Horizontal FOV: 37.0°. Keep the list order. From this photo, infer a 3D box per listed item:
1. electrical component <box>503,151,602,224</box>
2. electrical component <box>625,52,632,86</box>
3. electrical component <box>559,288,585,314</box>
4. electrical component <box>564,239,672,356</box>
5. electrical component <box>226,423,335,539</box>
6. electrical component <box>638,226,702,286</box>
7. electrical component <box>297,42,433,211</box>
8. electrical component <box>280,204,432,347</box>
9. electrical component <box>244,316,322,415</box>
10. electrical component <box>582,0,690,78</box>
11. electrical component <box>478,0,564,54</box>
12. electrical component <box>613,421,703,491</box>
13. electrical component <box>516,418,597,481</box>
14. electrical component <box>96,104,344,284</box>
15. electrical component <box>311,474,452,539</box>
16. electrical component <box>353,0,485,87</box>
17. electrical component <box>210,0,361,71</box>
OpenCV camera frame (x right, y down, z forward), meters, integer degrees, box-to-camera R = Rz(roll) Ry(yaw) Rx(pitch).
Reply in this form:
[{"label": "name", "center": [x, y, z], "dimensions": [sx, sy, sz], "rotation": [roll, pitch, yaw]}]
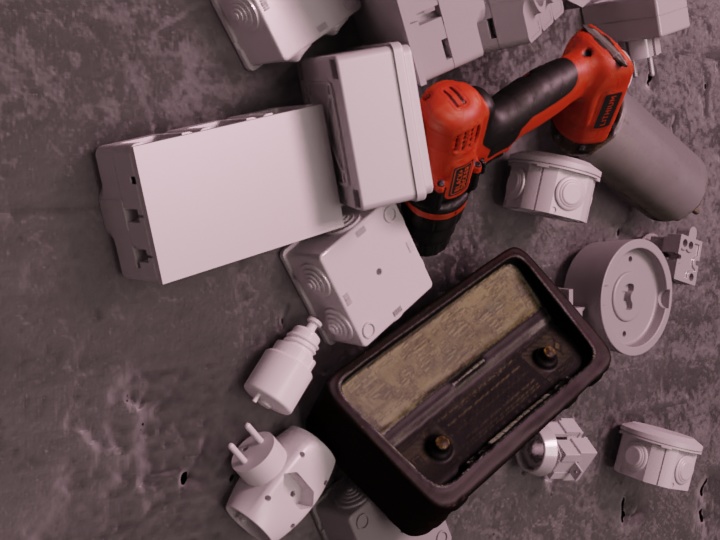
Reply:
[{"label": "electrical component", "center": [0.165, -0.072, 0.932], "dimensions": [0.080, 0.080, 0.051], "rotation": [11, 92, -40]}, {"label": "electrical component", "center": [0.220, -0.181, 0.989], "dimensions": [0.040, 0.046, 0.040], "rotation": [-4, 96, -39]}, {"label": "electrical component", "center": [0.166, 0.057, 0.967], "dimensions": [0.064, 0.042, 0.081], "rotation": [-6, 97, -35]}, {"label": "electrical component", "center": [0.236, 0.023, 1.010], "dimensions": [0.108, 0.060, 0.108], "rotation": [-4, 96, -39]}, {"label": "electrical component", "center": [-0.067, 0.144, 0.781], "dimensions": [0.077, 0.043, 0.079], "rotation": [-50, 122, -25]}, {"label": "electrical component", "center": [0.301, -0.011, 1.064], "dimensions": [0.048, 0.055, 0.066], "rotation": [15, 85, -39]}, {"label": "electrical component", "center": [0.001, -0.103, 0.769], "dimensions": [0.056, 0.109, 0.108], "rotation": [-14, 103, -15]}, {"label": "electrical component", "center": [0.000, 0.000, 0.821], "dimensions": [0.100, 0.048, 0.099], "rotation": [-41, 118, -30]}, {"label": "electrical component", "center": [-0.052, 0.069, 0.789], "dimensions": [0.040, 0.040, 0.078], "rotation": [45, 66, -33]}, {"label": "electrical component", "center": [0.257, -0.215, 0.993], "dimensions": [0.047, 0.083, 0.075], "rotation": [-24, 108, -36]}, {"label": "electrical component", "center": [0.119, -0.231, 0.850], "dimensions": [0.150, 0.062, 0.089], "rotation": [-48, 126, -60]}, {"label": "electrical component", "center": [0.292, 0.182, 1.058], "dimensions": [0.080, 0.080, 0.051], "rotation": [15, 89, -39]}, {"label": "electrical component", "center": [0.175, 0.163, 0.976], "dimensions": [0.055, 0.066, 0.048], "rotation": [6, 125, -32]}, {"label": "electrical component", "center": [-0.094, -0.055, 0.730], "dimensions": [0.150, 0.062, 0.089], "rotation": [-20, 106, -37]}, {"label": "electrical component", "center": [0.019, 0.201, 0.853], "dimensions": [0.100, 0.048, 0.099], "rotation": [-34, 113, -33]}, {"label": "electrical component", "center": [0.023, -0.235, 0.745], "dimensions": [0.060, 0.105, 0.186], "rotation": [-26, 120, -11]}, {"label": "electrical component", "center": [-0.056, -0.201, 0.758], "dimensions": [0.100, 0.048, 0.099], "rotation": [-42, 118, -29]}]
